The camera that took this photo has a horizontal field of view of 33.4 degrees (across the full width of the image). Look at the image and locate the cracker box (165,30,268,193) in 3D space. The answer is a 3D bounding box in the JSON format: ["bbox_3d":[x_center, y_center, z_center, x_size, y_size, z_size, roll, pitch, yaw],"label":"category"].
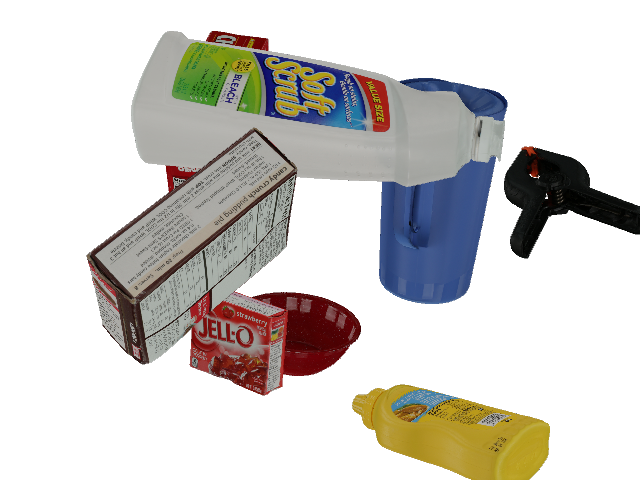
[{"bbox_3d":[-0.106,-0.084,1.119,0.072,0.164,0.214,10,-43,8],"label":"cracker box"}]

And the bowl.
[{"bbox_3d":[-0.032,0.124,1.339,0.162,0.055,0.162,5,23,-2],"label":"bowl"}]

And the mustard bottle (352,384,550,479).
[{"bbox_3d":[0.110,0.176,1.001,0.192,0.058,0.096,12,19,38],"label":"mustard bottle"}]

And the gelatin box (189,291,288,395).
[{"bbox_3d":[-0.073,0.086,0.930,0.089,0.073,0.030,17,21,32],"label":"gelatin box"}]

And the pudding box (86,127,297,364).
[{"bbox_3d":[-0.065,0.005,0.558,0.113,0.039,0.090,-42,-17,-23],"label":"pudding box"}]

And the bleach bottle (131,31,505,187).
[{"bbox_3d":[0.002,-0.088,0.747,0.251,0.102,0.068,7,-43,9],"label":"bleach bottle"}]

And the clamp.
[{"bbox_3d":[0.226,-0.041,0.981,0.120,0.039,0.171,-3,33,3],"label":"clamp"}]

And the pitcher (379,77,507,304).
[{"bbox_3d":[0.124,-0.051,1.202,0.149,0.243,0.145,-6,27,-19],"label":"pitcher"}]
